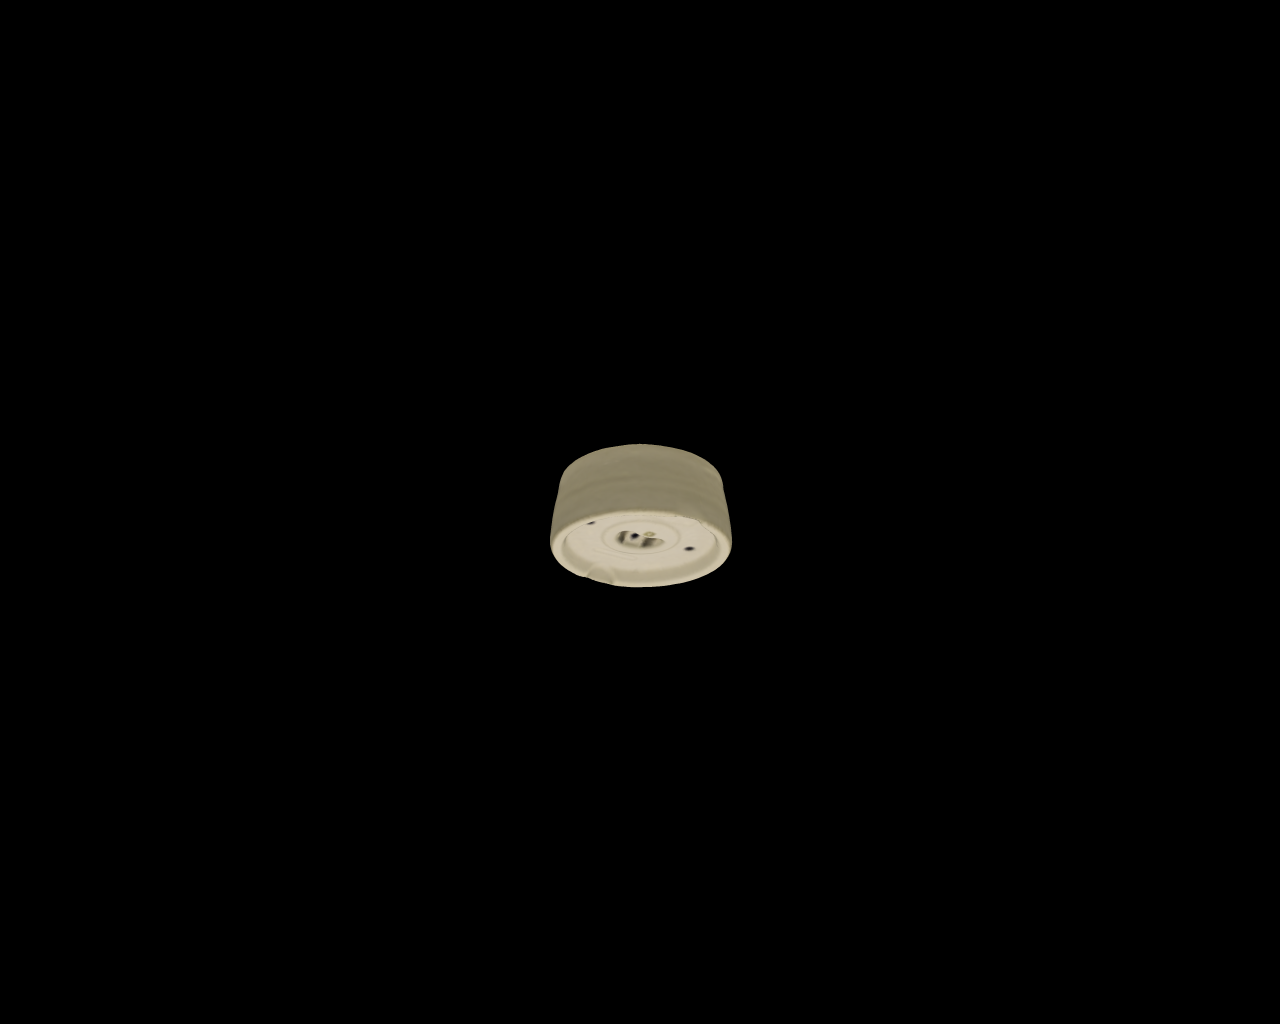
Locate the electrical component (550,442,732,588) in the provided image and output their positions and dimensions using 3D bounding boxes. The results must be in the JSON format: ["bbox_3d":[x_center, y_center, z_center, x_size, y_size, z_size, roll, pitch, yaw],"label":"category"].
[{"bbox_3d":[0.001,-0.003,0.650,0.108,0.060,0.108,0,-27,0],"label":"electrical component"}]
